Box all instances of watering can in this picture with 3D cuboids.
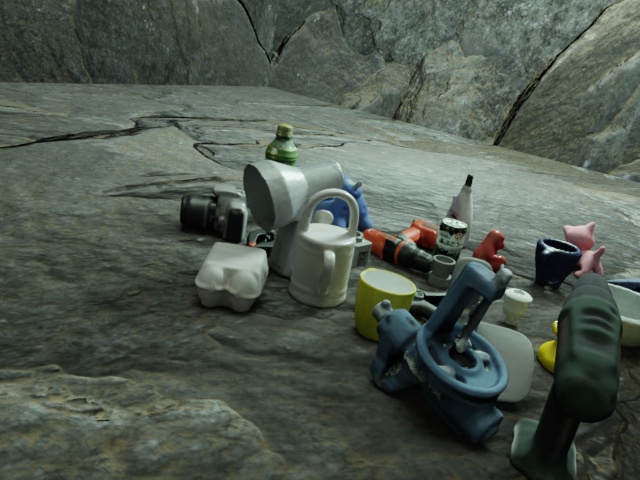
[{"bbox_3d":[0.007,0.003,0.968,0.101,0.194,0.172,-1,23,-28],"label":"watering can"}]

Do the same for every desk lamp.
[{"bbox_3d":[-0.042,-0.043,1.040,0.204,0.213,0.117,-4,25,-34],"label":"desk lamp"}]

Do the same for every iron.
[{"bbox_3d":[0.021,-0.104,1.333,0.119,0.141,0.257,-4,25,-32],"label":"iron"}]

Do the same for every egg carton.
[{"bbox_3d":[-0.140,0.057,0.934,0.107,0.069,0.150,9,20,-3],"label":"egg carton"}]

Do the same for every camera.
[{"bbox_3d":[-0.216,-0.070,1.188,0.137,0.101,0.143,6,21,-10],"label":"camera"}]

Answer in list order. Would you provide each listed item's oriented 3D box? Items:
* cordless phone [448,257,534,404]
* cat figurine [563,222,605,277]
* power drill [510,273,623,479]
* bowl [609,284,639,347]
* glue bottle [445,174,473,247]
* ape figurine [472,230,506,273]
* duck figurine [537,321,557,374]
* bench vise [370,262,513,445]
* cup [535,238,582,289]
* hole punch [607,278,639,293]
[{"bbox_3d":[0.225,0.121,0.776,0.147,0.185,0.094,11,20,2],"label":"cordless phone"},{"bbox_3d":[0.615,0.017,1.332,0.067,0.118,0.127,5,21,-14],"label":"cat figurine"},{"bbox_3d":[0.287,0.163,0.660,0.075,0.208,0.230,16,21,17],"label":"power drill"},{"bbox_3d":[0.529,0.142,1.023,0.167,0.075,0.167,9,20,-3],"label":"bowl"},{"bbox_3d":[0.335,-0.073,1.357,0.037,0.173,0.078,0,23,-25],"label":"glue bottle"},{"bbox_3d":[0.372,0.023,1.238,0.076,0.092,0.078,13,21,8],"label":"ape figurine"},{"bbox_3d":[0.392,0.166,0.879,0.078,0.086,0.104,-3,24,-31],"label":"duck figurine"},{"bbox_3d":[0.144,0.114,0.704,0.206,0.220,0.122,21,23,26],"label":"bench vise"},{"bbox_3d":[0.484,0.056,1.200,0.118,0.095,0.091,-11,29,-44],"label":"cup"},{"bbox_3d":[0.642,0.102,1.158,0.109,0.091,0.101,2,22,-20],"label":"hole punch"}]
